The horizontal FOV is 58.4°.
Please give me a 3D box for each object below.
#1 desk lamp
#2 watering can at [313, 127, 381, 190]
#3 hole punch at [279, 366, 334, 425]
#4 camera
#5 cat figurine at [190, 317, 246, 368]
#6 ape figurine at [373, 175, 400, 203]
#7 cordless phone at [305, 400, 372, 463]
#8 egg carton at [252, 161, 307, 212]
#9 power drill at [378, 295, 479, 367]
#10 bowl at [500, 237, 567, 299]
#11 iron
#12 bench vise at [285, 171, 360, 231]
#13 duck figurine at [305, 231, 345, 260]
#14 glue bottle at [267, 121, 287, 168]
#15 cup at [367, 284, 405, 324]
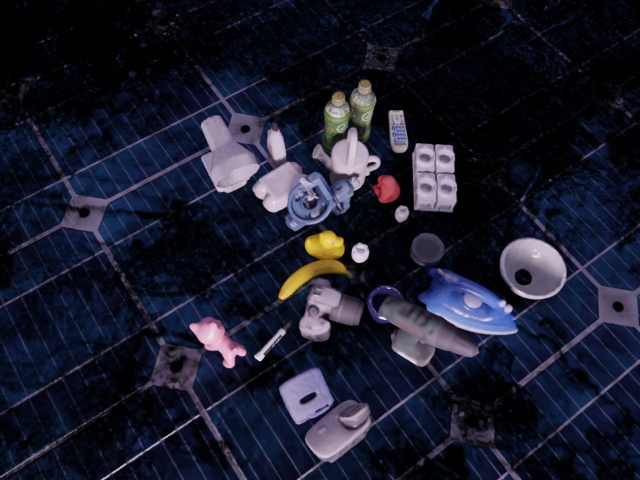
[{"bbox_3d":[-0.245,-0.210,1.490,0.118,0.213,0.203,-26,68,-14],"label":"desk lamp"},{"bbox_3d":[0.071,-0.218,1.518,0.173,0.194,0.101,-15,66,-9],"label":"watering can"},{"bbox_3d":[-0.028,0.352,1.295,0.109,0.091,0.101,-26,68,-14],"label":"hole punch"},{"bbox_3d":[0.032,0.172,1.380,0.136,0.101,0.143,15,64,5],"label":"camera"},{"bbox_3d":[-0.237,0.228,1.331,0.127,0.118,0.067,36,68,14],"label":"cat figurine"},{"bbox_3d":[0.182,-0.145,1.545,0.076,0.092,0.078,17,65,6],"label":"ape figurine"},{"bbox_3d":[0.044,0.400,1.223,0.148,0.185,0.094,-37,71,-18],"label":"cordless phone"},{"bbox_3d":[-0.098,-0.143,1.544,0.150,0.069,0.107,-34,70,-17],"label":"egg carton"},{"bbox_3d":[0.235,0.217,1.307,0.229,0.208,0.076,30,67,12],"label":"power drill"},{"bbox_3d":[0.532,0.082,1.460,0.167,0.075,0.167,1,64,-2],"label":"bowl"},{"bbox_3d":[0.377,0.145,1.386,0.258,0.141,0.119,24,65,9],"label":"iron"},{"bbox_3d":[0.001,-0.129,1.458,0.121,0.220,0.208,40,69,16],"label":"bench vise"},{"bbox_3d":[0.013,0.005,1.468,0.104,0.086,0.077,9,64,2],"label":"duck figurine"},{"bbox_3d":[-0.119,-0.265,1.544,0.037,0.173,0.078,-22,67,-12],"label":"glue bottle"},{"bbox_3d":[0.169,0.168,1.391,0.117,0.095,0.092,11,64,3],"label":"cup"}]
